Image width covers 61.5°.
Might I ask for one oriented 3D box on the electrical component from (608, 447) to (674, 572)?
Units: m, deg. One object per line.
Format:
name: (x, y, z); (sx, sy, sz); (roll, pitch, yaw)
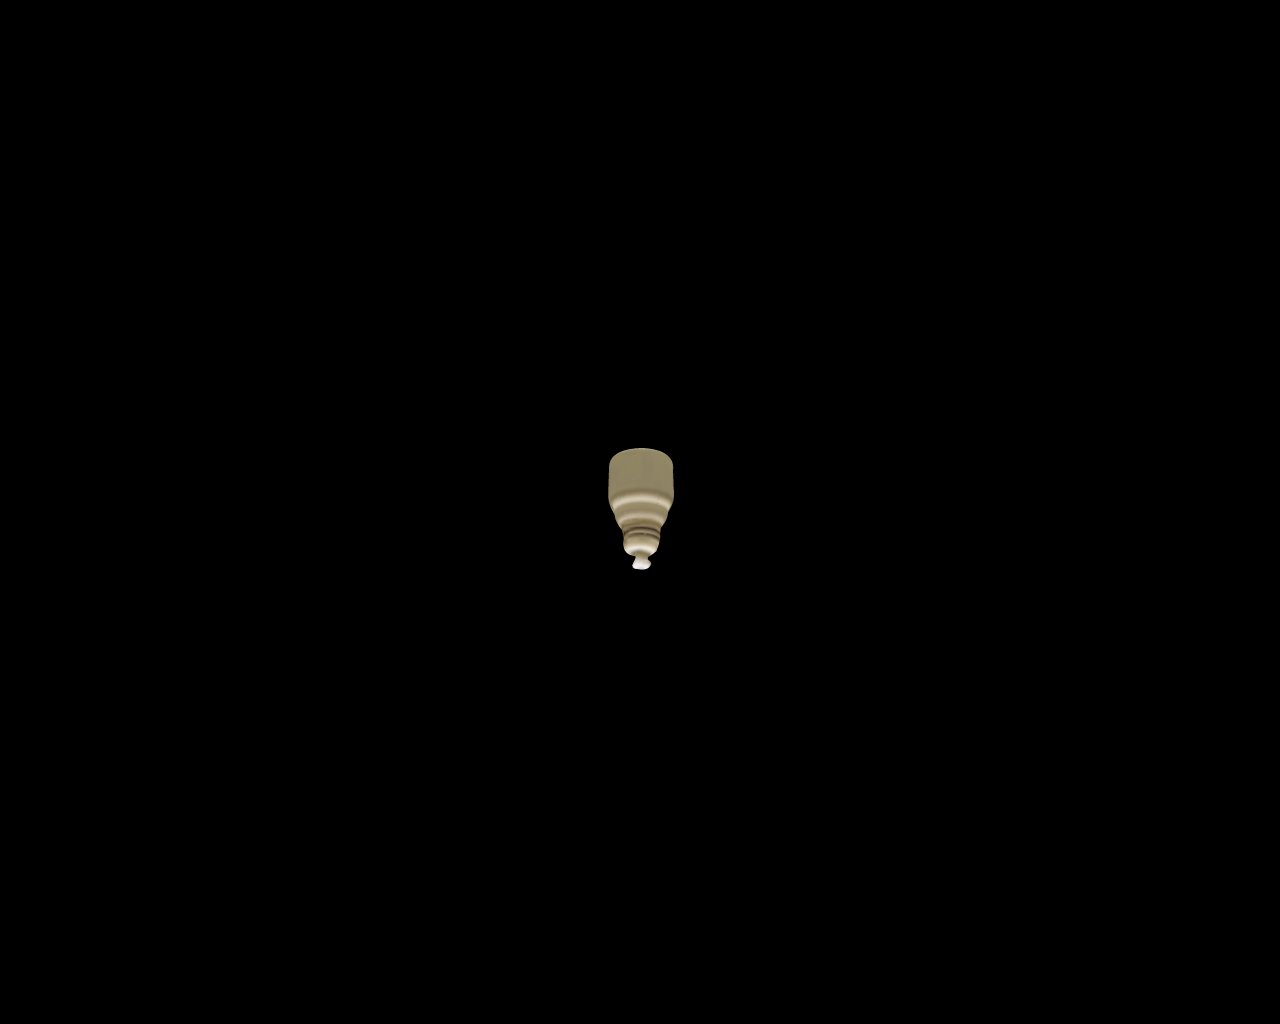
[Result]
electrical component: (0.001, -0.003, 0.650); (0.040, 0.078, 0.040); (0, -24, 0)
